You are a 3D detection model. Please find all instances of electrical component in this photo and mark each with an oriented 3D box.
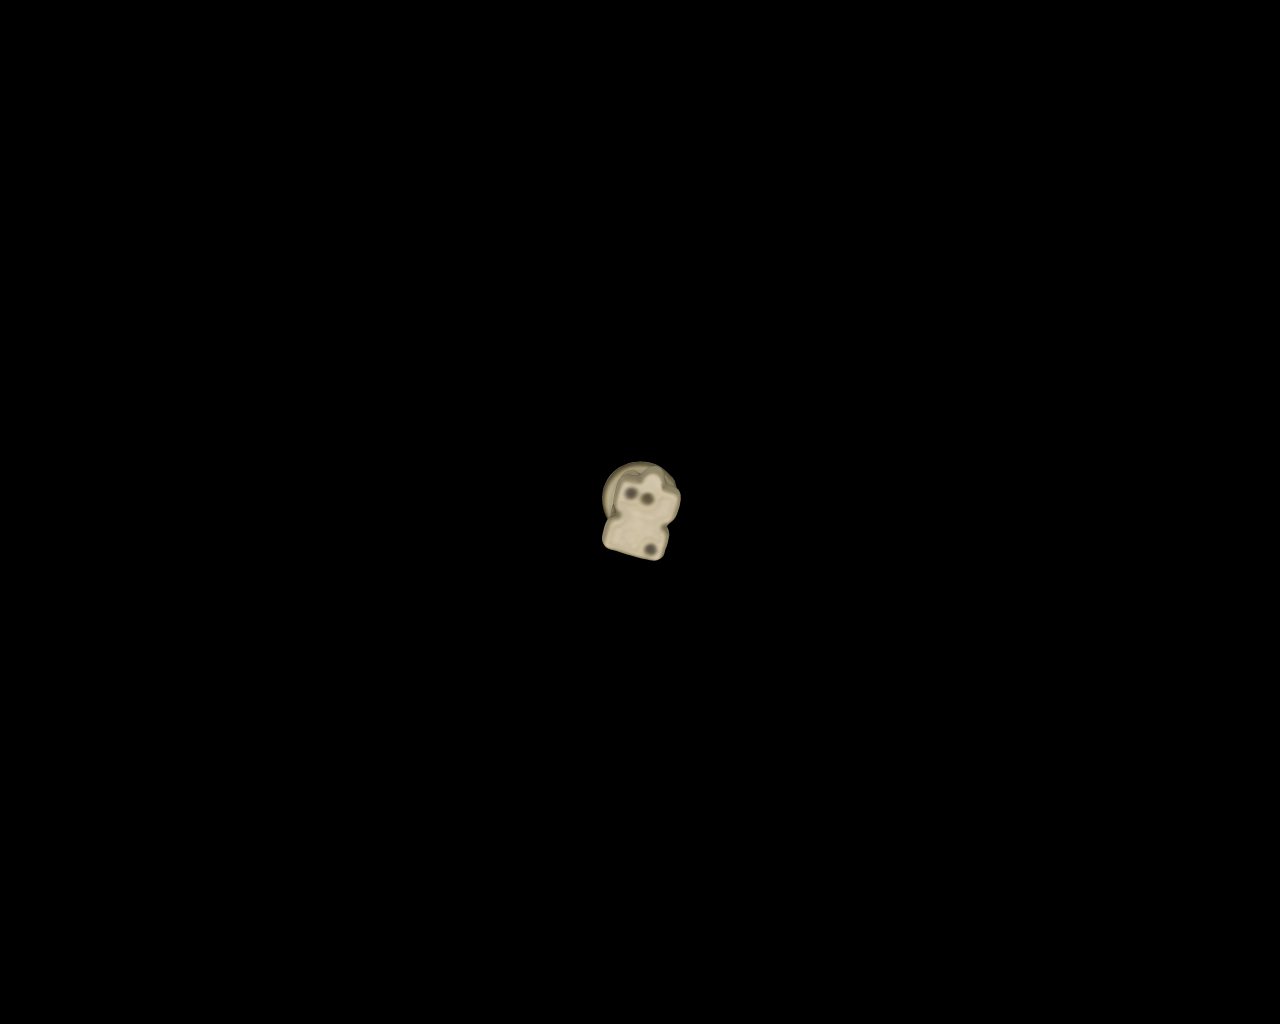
[{"bbox_3d":[0.001,-0.003,0.650,0.048,0.066,0.055,17,16,-5],"label":"electrical component"}]
